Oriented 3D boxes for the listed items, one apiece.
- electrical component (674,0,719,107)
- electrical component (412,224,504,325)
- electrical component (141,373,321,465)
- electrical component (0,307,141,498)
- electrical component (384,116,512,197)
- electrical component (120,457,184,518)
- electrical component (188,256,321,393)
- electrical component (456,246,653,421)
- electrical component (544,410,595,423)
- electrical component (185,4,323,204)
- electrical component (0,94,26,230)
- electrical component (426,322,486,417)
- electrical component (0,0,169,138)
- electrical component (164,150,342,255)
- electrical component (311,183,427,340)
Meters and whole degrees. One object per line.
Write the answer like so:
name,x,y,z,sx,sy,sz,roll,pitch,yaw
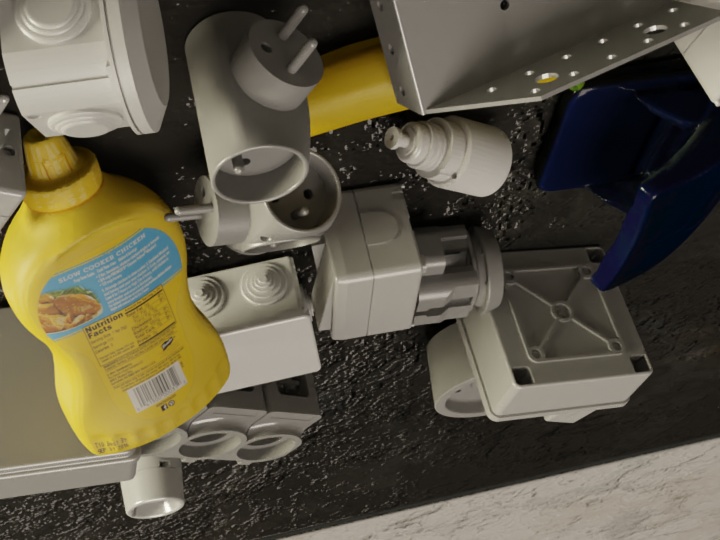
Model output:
electrical component,0.197,-0.133,0.503,0.062,0.061,0.096,-18,161,-23
electrical component,0.058,0.002,0.697,0.057,0.058,0.078,-6,152,-9
electrical component,-0.115,0.100,0.791,0.150,0.061,0.089,11,143,-39
electrical component,-0.197,0.079,0.664,0.109,0.108,0.056,-5,154,-17
electrical component,0.047,-0.064,0.586,0.078,0.040,0.040,9,144,-37
electrical component,-0.180,0.184,0.930,0.055,0.047,0.055,-11,152,-6
electrical component,-0.076,0.037,0.706,0.100,0.048,0.099,-12,152,-3
electrical component,0.131,0.043,0.751,0.109,0.108,0.056,-4,148,-19
electrical component,0.177,0.098,0.938,0.077,0.047,0.066,9,144,-37
electrical component,-0.042,-0.082,0.472,0.043,0.077,0.079,7,145,-35
electrical component,-0.182,-0.058,0.482,0.066,0.047,0.077,9,146,-38
electrical component,0.103,0.066,0.828,0.108,0.060,0.108,-11,155,-5
electrical component,-0.107,-0.091,0.424,0.051,0.080,0.080,-8,152,-1
electrical component,-0.061,-0.032,0.559,0.079,0.044,0.077,-8,176,-27
electrical component,0.000,0.000,0.659,0.061,0.061,0.096,-9,152,-8
